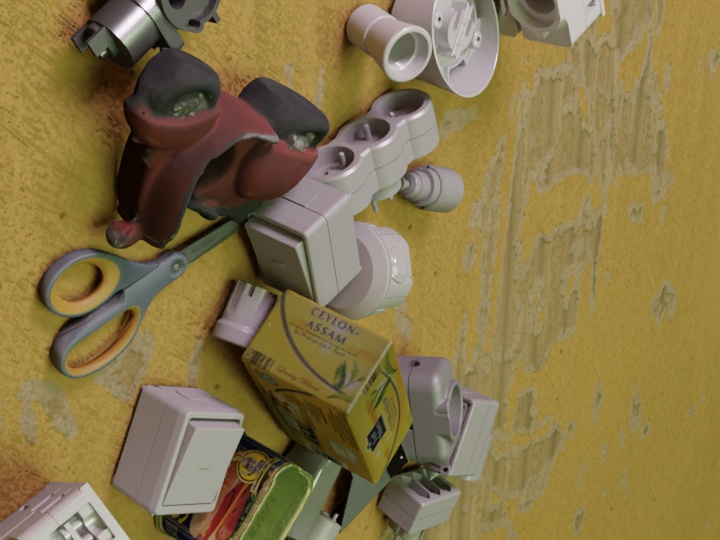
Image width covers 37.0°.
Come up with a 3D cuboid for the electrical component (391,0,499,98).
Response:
[{"bbox_3d":[0.072,-0.195,0.876,0.099,0.064,0.099,-25,125,-41],"label":"electrical component"}]

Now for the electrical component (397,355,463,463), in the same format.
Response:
[{"bbox_3d":[0.061,0.130,1.004,0.053,0.059,0.095,-53,139,-60],"label":"electrical component"}]

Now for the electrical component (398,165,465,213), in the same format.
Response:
[{"bbox_3d":[0.057,-0.072,0.938,0.078,0.040,0.040,2,105,-51],"label":"electrical component"}]

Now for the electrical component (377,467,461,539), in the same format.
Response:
[{"bbox_3d":[0.053,0.245,1.081,0.066,0.047,0.076,-3,122,-50],"label":"electrical component"}]

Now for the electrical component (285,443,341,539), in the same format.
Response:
[{"bbox_3d":[-0.059,0.184,0.917,0.079,0.044,0.077,32,82,-52],"label":"electrical component"}]

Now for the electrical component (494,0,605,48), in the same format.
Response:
[{"bbox_3d":[0.124,-0.275,0.867,0.060,0.105,0.186,-48,138,-25],"label":"electrical component"}]

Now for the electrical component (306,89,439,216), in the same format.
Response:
[{"bbox_3d":[0.012,-0.081,0.869,0.138,0.052,0.073,-42,135,-30],"label":"electrical component"}]

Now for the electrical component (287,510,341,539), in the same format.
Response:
[{"bbox_3d":[-0.050,0.247,0.962,0.078,0.040,0.040,-59,142,-12],"label":"electrical component"}]

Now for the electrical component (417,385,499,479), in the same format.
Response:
[{"bbox_3d":[0.091,0.164,1.074,0.061,0.062,0.096,12,98,-52],"label":"electrical component"}]

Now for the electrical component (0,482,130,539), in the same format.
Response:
[{"bbox_3d":[-0.173,0.218,0.707,0.062,0.089,0.150,-39,101,-30],"label":"electrical component"}]

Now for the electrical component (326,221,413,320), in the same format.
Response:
[{"bbox_3d":[0.000,0.000,0.872,0.051,0.080,0.080,-3,109,-55],"label":"electrical component"}]

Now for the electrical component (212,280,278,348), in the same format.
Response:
[{"bbox_3d":[-0.086,0.035,0.818,0.040,0.040,0.046,28,80,-52],"label":"electrical component"}]

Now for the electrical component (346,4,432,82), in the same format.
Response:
[{"bbox_3d":[0.019,-0.176,0.820,0.044,0.065,0.044,-21,132,-25],"label":"electrical component"}]

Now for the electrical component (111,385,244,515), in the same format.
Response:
[{"bbox_3d":[-0.133,0.140,0.792,0.062,0.061,0.096,13,97,-52],"label":"electrical component"}]

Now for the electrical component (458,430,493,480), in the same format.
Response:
[{"bbox_3d":[0.116,0.174,1.125,0.043,0.043,0.081,4,104,-51],"label":"electrical component"}]

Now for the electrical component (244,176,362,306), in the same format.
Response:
[{"bbox_3d":[-0.043,-0.016,0.814,0.061,0.062,0.096,-45,145,-32],"label":"electrical component"}]
